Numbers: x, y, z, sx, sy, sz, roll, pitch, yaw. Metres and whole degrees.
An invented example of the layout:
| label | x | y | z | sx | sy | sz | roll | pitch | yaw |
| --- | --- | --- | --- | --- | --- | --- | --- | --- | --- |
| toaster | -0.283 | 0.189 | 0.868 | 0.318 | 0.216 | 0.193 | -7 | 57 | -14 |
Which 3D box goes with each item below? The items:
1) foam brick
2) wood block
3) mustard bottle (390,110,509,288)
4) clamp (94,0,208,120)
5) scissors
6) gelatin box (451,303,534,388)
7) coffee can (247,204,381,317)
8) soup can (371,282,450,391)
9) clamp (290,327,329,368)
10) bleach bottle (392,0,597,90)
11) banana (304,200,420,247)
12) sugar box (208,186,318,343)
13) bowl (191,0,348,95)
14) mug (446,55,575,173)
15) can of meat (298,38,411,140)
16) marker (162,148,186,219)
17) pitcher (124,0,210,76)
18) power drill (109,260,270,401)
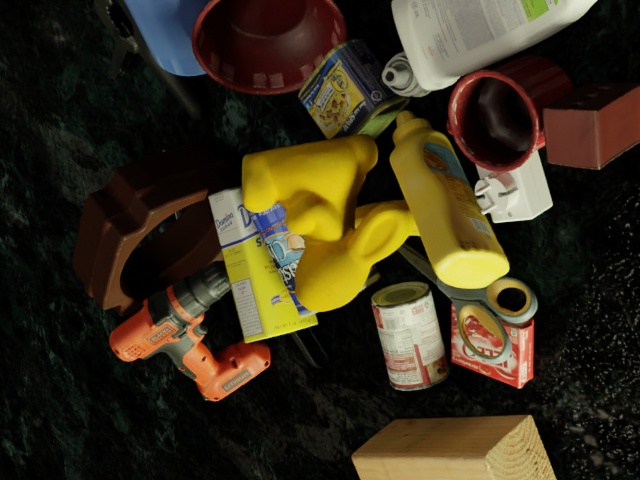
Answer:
| label | x | y | z | sx | sy | sz | roll | pitch | yaw |
| --- | --- | --- | --- | --- | --- | --- | --- | --- | --- |
| foam brick | 0.233 | -0.099 | 0.908 | 0.053 | 0.078 | 0.051 | 11 | 120 | 42 |
| wood block | 0.146 | 0.256 | 1.188 | 0.207 | 0.090 | 0.091 | -13 | 103 | 48 |
| mustard bottle | 0.114 | -0.048 | 1.036 | 0.058 | 0.096 | 0.192 | -37 | 57 | 28 |
| clamp | -0.211 | -0.236 | 1.276 | 0.165 | 0.036 | 0.210 | 30 | 153 | 23 |
| scissors | 0.151 | 0.038 | 1.108 | 0.096 | 0.016 | 0.202 | -40 | 53 | 13 |
| gelatin box | 0.179 | 0.106 | 1.114 | 0.089 | 0.030 | 0.073 | 20 | 125 | 38 |
| coffee can | -0.008 | 0.001 | 1.194 | 0.103 | 0.102 | 0.140 | -24 | 93 | 50 |
| soup can | 0.099 | 0.105 | 1.168 | 0.069 | 0.068 | 0.102 | 2 | 113 | 45 |
| clamp | -0.038 | 0.067 | 1.314 | 0.172 | 0.039 | 0.120 | 39 | 125 | 22 |
| bleach bottle | 0.180 | -0.209 | 0.914 | 0.251 | 0.067 | 0.102 | -12 | 104 | 46 |
| banana | 0.080 | -0.012 | 1.106 | 0.198 | 0.069 | 0.037 | 3 | 138 | 24 |
| sugar box | -0.065 | 0.024 | 1.243 | 0.048 | 0.093 | 0.176 | -15 | 87 | 39 |
| bowl | -0.054 | -0.225 | 1.109 | 0.162 | 0.162 | 0.055 | 124 | 148 | -46 |
| mug | 0.167 | -0.116 | 0.962 | 0.117 | 0.081 | 0.093 | -11 | 103 | 48 |
| can of meat | 0.032 | -0.147 | 1.105 | 0.084 | 0.057 | 0.102 | 55 | 139 | 10 |
| marker | -0.190 | -0.063 | 1.411 | 0.020 | 0.020 | 0.121 | 6 | 116 | 44 |
| pitcher | -0.147 | -0.293 | 1.116 | 0.149 | 0.145 | 0.243 | 18 | 152 | 23 |
| power drill | -0.143 | 0.117 | 1.346 | 0.187 | 0.184 | 0.057 | 45 | -163 | -43 |
